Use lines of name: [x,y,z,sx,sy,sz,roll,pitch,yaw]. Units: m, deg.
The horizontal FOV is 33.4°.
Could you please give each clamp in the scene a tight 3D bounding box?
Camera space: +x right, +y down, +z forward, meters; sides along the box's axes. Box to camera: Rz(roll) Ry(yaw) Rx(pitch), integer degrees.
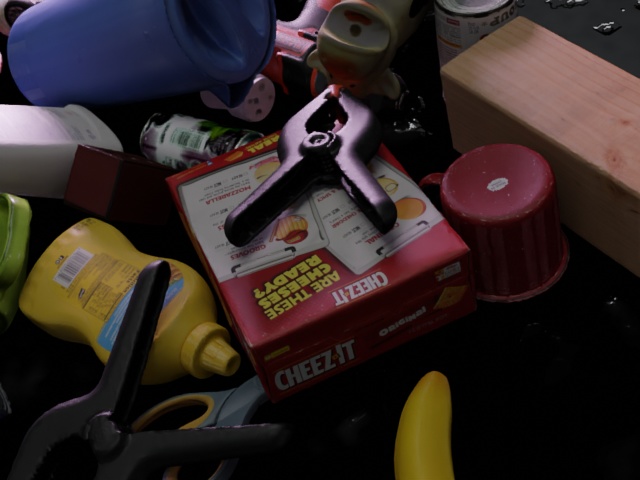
clamp: [0.012,-0.055,0.766,0.120,0.039,0.171,6,46,19]
clamp: [-0.140,0.123,0.721,0.210,0.036,0.165,-35,64,3]

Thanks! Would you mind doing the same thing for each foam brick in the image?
foam brick: [-0.162,-0.044,0.881,0.053,0.078,0.051,19,96,29]

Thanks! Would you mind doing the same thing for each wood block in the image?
wood block: [0.195,-0.076,0.804,0.090,0.091,0.206,-35,48,-16]

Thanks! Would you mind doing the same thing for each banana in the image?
banana: [0.083,0.164,0.654,0.069,0.037,0.198,-12,45,-16]

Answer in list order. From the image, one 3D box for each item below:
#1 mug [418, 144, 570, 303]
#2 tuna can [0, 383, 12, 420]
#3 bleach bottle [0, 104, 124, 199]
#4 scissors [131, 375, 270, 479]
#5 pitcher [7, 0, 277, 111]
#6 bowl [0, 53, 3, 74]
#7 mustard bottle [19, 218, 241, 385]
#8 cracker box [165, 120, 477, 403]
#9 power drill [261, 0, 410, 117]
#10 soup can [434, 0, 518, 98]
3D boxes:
mug: [0.122,-0.019,0.779,0.117,0.081,0.093,22,58,32]
tuna can: [-0.262,0.100,0.781,0.033,0.086,0.086,-31,47,-11]
bleach bottle: [-0.290,-0.077,0.867,0.250,0.068,0.103,1,28,-45]
scissors: [-0.039,0.118,0.744,0.201,0.016,0.096,-22,44,-3]
pitcher: [-0.170,-0.193,0.948,0.243,0.144,0.149,-6,62,39]
bowl: [-0.380,-0.133,1.054,0.162,0.055,0.162,-9,46,9]
mustard bottle: [-0.134,0.055,0.802,0.192,0.058,0.096,24,67,33]
cracker box: [-0.005,0.001,0.797,0.164,0.072,0.214,-24,42,-8]
power drill: [0.034,-0.200,0.990,0.185,0.057,0.187,24,57,24]
soup can: [0.133,-0.165,0.895,0.068,0.102,0.068,-7,44,6]
